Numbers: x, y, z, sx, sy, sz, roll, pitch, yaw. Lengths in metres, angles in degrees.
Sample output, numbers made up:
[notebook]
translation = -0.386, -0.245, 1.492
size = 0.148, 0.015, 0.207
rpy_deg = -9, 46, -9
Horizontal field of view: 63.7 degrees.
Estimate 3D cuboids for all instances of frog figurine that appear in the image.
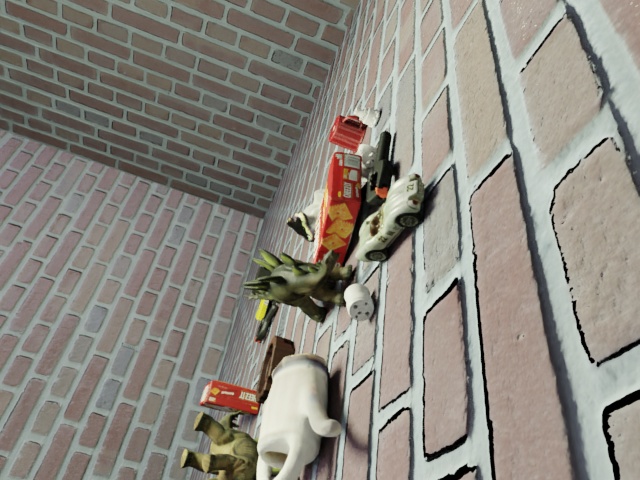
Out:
[frog figurine]
translation = 0.004, -0.072, 1.434
size = 0.161, 0.124, 0.134
rpy_deg = -36, -16, -25

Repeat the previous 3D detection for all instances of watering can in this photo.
[watering can]
translation = -0.030, 0.291, 0.864
size = 0.230, 0.103, 0.340
rpy_deg = -79, 17, -44
